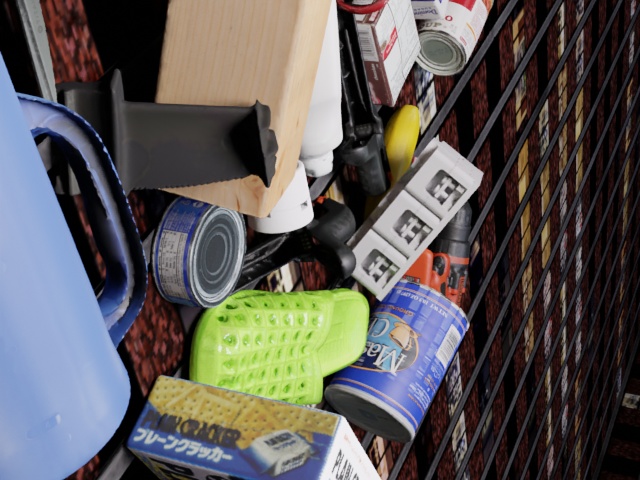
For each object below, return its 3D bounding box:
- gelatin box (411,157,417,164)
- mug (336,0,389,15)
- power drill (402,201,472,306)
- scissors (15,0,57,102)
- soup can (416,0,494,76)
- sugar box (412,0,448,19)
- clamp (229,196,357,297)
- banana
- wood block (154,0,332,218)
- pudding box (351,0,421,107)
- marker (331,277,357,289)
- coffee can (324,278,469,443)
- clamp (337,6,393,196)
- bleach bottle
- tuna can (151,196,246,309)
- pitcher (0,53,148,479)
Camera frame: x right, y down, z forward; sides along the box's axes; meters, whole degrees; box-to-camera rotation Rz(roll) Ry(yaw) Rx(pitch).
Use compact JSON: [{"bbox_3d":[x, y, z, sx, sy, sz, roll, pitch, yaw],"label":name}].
[{"bbox_3d":[0.106,-0.042,1.176,0.089,0.030,0.073,-76,179,-66],"label":"gelatin box"},{"bbox_3d":[0.046,-0.258,0.948,0.093,0.082,0.117,23,78,-65],"label":"mug"},{"bbox_3d":[0.134,0.038,1.282,0.187,0.057,0.184,-4,102,-65],"label":"power drill"},{"bbox_3d":[-0.177,-0.162,0.572,0.096,0.016,0.202,-28,124,-59],"label":"scissors"},{"bbox_3d":[0.147,-0.242,1.196,0.102,0.069,0.068,-64,151,-31],"label":"soup can"},{"bbox_3d":[0.096,-0.306,1.083,0.176,0.048,0.093,38,61,-61],"label":"sugar box"},{"bbox_3d":[-0.006,0.001,0.896,0.171,0.120,0.039,-48,133,-57],"label":"clamp"},{"bbox_3d":[0.079,-0.068,1.147,0.069,0.037,0.197,45,58,-61],"label":"banana"},{"bbox_3d":[-0.048,-0.133,0.706,0.090,0.091,0.206,-60,164,-63],"label":"wood block"},{"bbox_3d":[0.063,-0.203,1.061,0.113,0.039,0.090,71,37,-51],"label":"pudding box"},{"bbox_3d":[0.011,0.066,1.068,0.121,0.020,0.020,-56,146,-43],"label":"marker"},{"bbox_3d":[0.081,0.126,1.121,0.140,0.103,0.102,-59,149,-23],"label":"coffee can"},{"bbox_3d":[0.041,-0.113,1.023,0.210,0.036,0.164,58,26,-68],"label":"clamp"},{"bbox_3d":[-0.017,-0.153,0.837,0.103,0.068,0.251,-119,-166,-49],"label":"bleach bottle"},{"bbox_3d":[-0.090,0.008,0.806,0.086,0.034,0.086,-36,131,-58],"label":"tuna can"},{"bbox_3d":[-0.174,-0.009,0.502,0.149,0.145,0.243,-97,178,-59],"label":"pitcher"}]
